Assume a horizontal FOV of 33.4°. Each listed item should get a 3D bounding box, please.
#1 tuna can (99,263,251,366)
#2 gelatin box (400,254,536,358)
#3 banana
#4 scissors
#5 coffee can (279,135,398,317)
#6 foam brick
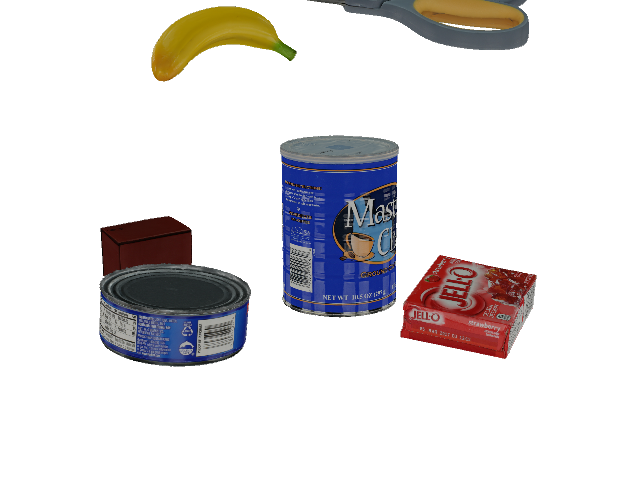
[{"bbox_3d":[-0.084,0.042,0.612,0.086,0.034,0.086,5,15,-1],"label":"tuna can"},{"bbox_3d":[0.103,0.044,0.734,0.073,0.030,0.089,12,24,20],"label":"gelatin box"},{"bbox_3d":[-0.102,-0.195,1.032,0.070,0.037,0.197,44,38,20],"label":"banana"},{"bbox_3d":[0.040,-0.157,0.664,0.202,0.016,0.096,20,44,25],"label":"scissors"},{"bbox_3d":[0.017,-0.015,0.938,0.103,0.140,0.103,0,15,0],"label":"coffee can"},{"bbox_3d":[-0.173,0.012,1.062,0.078,0.051,0.053,-12,23,-29],"label":"foam brick"}]
